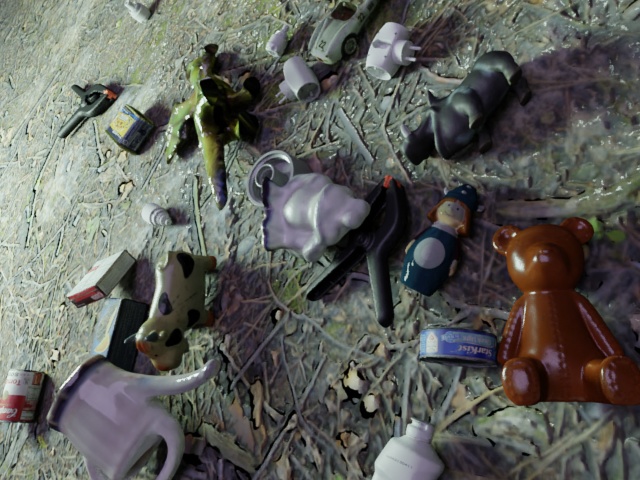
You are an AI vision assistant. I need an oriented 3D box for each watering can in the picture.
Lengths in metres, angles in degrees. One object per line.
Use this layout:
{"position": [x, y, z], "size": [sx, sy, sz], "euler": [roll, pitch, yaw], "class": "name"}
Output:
{"position": [-0.291, 0.258, 0.791], "size": [0.225, 0.105, 0.343], "euler": [34, 110, 11], "class": "watering can"}

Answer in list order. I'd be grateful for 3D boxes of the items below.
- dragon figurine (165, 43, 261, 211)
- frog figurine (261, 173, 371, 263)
{"position": [-0.234, -0.220, 1.014], "size": [0.240, 0.121, 0.418], "euler": [-23, 56, 47], "class": "dragon figurine"}
{"position": [0.002, -0.038, 0.745], "size": [0.159, 0.120, 0.141], "euler": [-6, 52, 22], "class": "frog figurine"}
